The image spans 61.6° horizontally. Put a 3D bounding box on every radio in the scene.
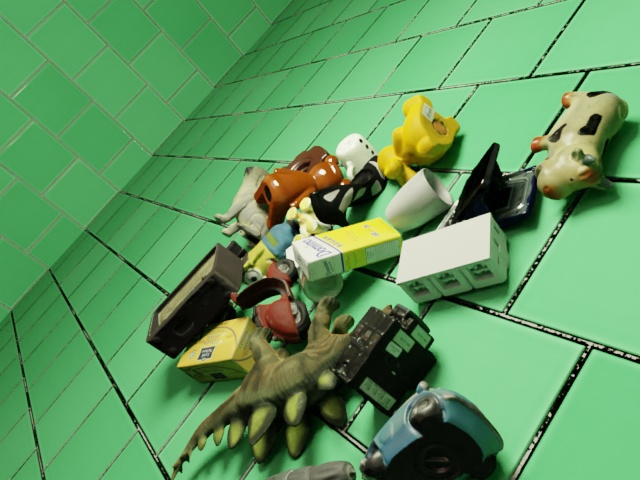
[{"bbox_3d":[-0.256,0.125,1.098,0.229,0.073,0.131,-47,21,13],"label":"radio"}]

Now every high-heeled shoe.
[{"bbox_3d":[0.054,-0.120,1.096,0.086,0.145,0.249,-16,42,39],"label":"high-heeled shoe"}]

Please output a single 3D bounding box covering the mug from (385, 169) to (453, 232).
[{"bbox_3d":[0.169,-0.071,0.964,0.107,0.080,0.110,-39,23,25],"label":"mug"}]

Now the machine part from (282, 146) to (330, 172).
[{"bbox_3d":[-0.037,-0.162,1.354,0.179,0.056,0.179,-30,33,22],"label":"machine part"}]

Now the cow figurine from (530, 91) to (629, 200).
[{"bbox_3d":[0.381,-0.136,0.783,0.195,0.085,0.127,-52,24,-15],"label":"cow figurine"}]

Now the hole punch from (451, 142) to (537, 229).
[{"bbox_3d":[0.274,-0.071,0.842,0.115,0.092,0.142,119,175,-58],"label":"hole punch"}]

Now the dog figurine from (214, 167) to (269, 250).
[{"bbox_3d":[-0.141,-0.083,1.304,0.190,0.172,0.121,-58,-8,-22],"label":"dog figurine"}]

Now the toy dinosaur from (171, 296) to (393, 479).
[{"bbox_3d":[-0.068,0.235,0.846,0.471,0.105,0.199,-35,34,24],"label":"toy dinosaur"}]

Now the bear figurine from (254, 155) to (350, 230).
[{"bbox_3d":[-0.038,-0.116,1.230,0.196,0.120,0.132,-17,-25,-28],"label":"bear figurine"}]

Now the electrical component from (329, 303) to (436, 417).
[{"bbox_3d":[0.093,0.157,0.731,0.134,0.114,0.058,-50,34,-10],"label":"electrical component"}]

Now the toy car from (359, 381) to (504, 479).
[{"bbox_3d":[0.125,0.231,0.627,0.161,0.109,0.103,-46,5,19],"label":"toy car"}]

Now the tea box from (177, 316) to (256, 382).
[{"bbox_3d":[-0.190,0.216,1.051,0.170,0.068,0.098,-18,38,37],"label":"tea box"}]

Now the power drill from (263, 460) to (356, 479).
[{"bbox_3d":[-0.058,0.388,0.662,0.232,0.086,0.207,-27,38,30],"label":"power drill"}]

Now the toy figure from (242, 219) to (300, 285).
[{"bbox_3d":[-0.106,0.029,1.173,0.180,0.082,0.089,-49,16,2],"label":"toy figure"}]

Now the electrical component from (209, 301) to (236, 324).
[{"bbox_3d":[-0.216,0.166,1.169,0.078,0.045,0.102,-27,34,26],"label":"electrical component"}]

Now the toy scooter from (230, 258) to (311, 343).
[{"bbox_3d":[-0.093,0.121,0.989,0.135,0.075,0.184,-17,49,-3],"label":"toy scooter"}]

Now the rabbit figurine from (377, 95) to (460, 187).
[{"bbox_3d":[0.181,-0.171,1.069,0.173,0.122,0.162,-31,39,48],"label":"rabbit figurine"}]

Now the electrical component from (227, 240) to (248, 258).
[{"bbox_3d":[-0.191,0.040,1.268,0.048,0.074,0.119,-49,34,-8],"label":"electrical component"}]

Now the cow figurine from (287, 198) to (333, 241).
[{"bbox_3d":[-0.003,-0.001,1.086,0.068,0.098,0.167,-39,45,24],"label":"cow figurine"}]
